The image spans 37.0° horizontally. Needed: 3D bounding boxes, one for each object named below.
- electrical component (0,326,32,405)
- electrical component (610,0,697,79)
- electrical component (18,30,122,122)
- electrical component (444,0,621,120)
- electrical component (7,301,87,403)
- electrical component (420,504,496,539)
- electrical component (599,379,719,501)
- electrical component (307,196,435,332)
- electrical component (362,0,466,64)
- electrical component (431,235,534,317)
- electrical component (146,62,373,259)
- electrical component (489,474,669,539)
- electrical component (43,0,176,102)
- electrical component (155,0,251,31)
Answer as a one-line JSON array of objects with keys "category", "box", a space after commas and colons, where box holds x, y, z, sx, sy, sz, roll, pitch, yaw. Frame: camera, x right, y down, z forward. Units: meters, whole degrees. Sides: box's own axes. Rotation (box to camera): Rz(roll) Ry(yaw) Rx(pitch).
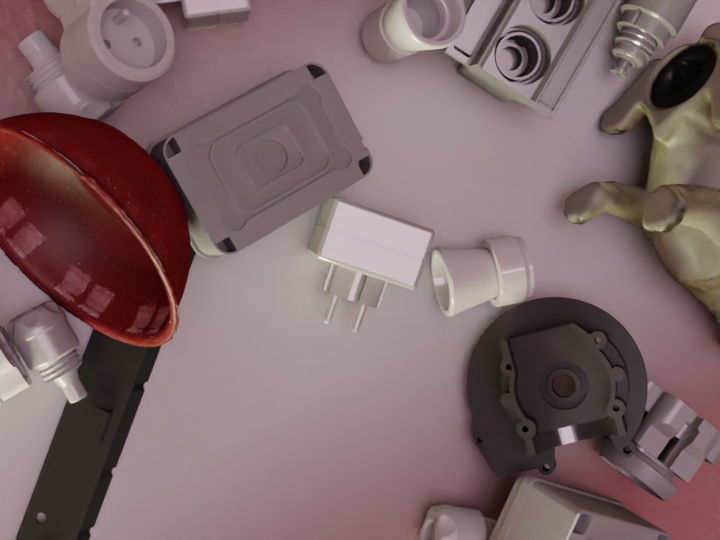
[{"category": "electrical component", "box": [-0.238, 0.048, 0.628, 0.057, 0.058, 0.078, -31, 100, -9]}, {"category": "electrical component", "box": [0.186, -0.159, 0.691, 0.040, 0.040, 0.078, 30, 90, -12]}, {"category": "electrical component", "box": [-0.174, -0.110, 0.630, 0.043, 0.043, 0.062, -38, 99, -5]}, {"category": "electrical component", "box": [0.112, -0.165, 0.666, 0.079, 0.063, 0.121, 30, 90, -12]}, {"category": "electrical component", "box": [-0.185, 0.051, 0.649, 0.035, 0.035, 0.061, -28, 99, -6]}, {"category": "electrical component", "box": [0.074, 0.178, 0.706, 0.062, 0.043, 0.043, 12, 94, -15]}, {"category": "electrical component", "box": [0.196, 0.115, 0.714, 0.078, 0.058, 0.057, 38, 86, -12]}, {"category": "electrical component", "box": [0.000, 0.000, 0.671, 0.066, 0.047, 0.076, 18, 92, -12]}, {"category": "electrical component", "box": [0.029, -0.148, 0.651, 0.044, 0.065, 0.044, 2, 86, -26]}, {"category": "electrical component", "box": [0.078, 0.003, 0.687, 0.055, 0.045, 0.045, -10, 98, -9]}, {"category": "electrical component", "box": [-0.061, -0.064, 0.638, 0.113, 0.057, 0.078, -32, 102, -19]}, {"category": "electrical component", "box": [0.131, 0.197, 0.690, 0.109, 0.056, 0.108, 23, 92, -40]}, {"category": "electrical component", "box": [-0.155, -0.161, 0.604, 0.052, 0.074, 0.138, -15, 89, -40]}, {"category": "electrical component", "box": [-0.108, -0.177, 0.634, 0.077, 0.047, 0.065, -9, 95, -7]}]
